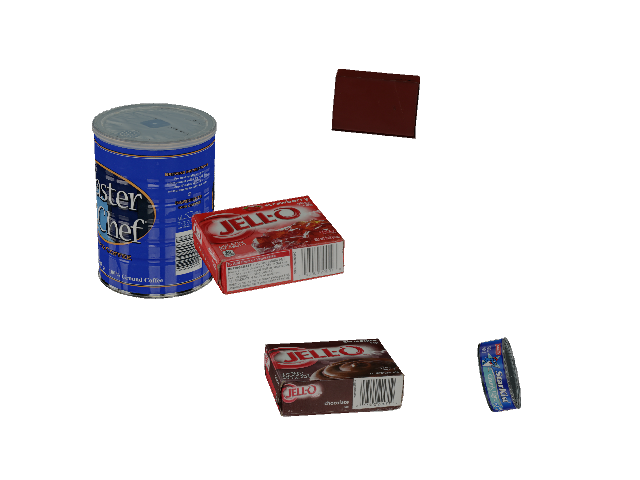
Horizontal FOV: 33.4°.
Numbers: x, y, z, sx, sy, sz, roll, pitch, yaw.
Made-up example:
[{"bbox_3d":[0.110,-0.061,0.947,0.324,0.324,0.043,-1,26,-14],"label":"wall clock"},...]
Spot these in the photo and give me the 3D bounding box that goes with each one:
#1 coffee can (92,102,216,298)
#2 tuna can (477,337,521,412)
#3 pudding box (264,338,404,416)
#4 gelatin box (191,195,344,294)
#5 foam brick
[{"bbox_3d":[-0.141,-0.035,0.913,0.103,0.140,0.103,3,25,-1],"label":"coffee can"},{"bbox_3d":[0.213,0.160,1.271,0.034,0.086,0.086,-12,-3,16],"label":"tuna can"},{"bbox_3d":[0.010,0.122,0.968,0.113,0.039,0.090,0,17,-12],"label":"pudding box"},{"bbox_3d":[-0.037,0.001,0.732,0.089,0.030,0.073,-10,29,-17],"label":"gelatin box"},{"bbox_3d":[0.051,-0.125,0.972,0.078,0.051,0.053,6,16,4],"label":"foam brick"}]
